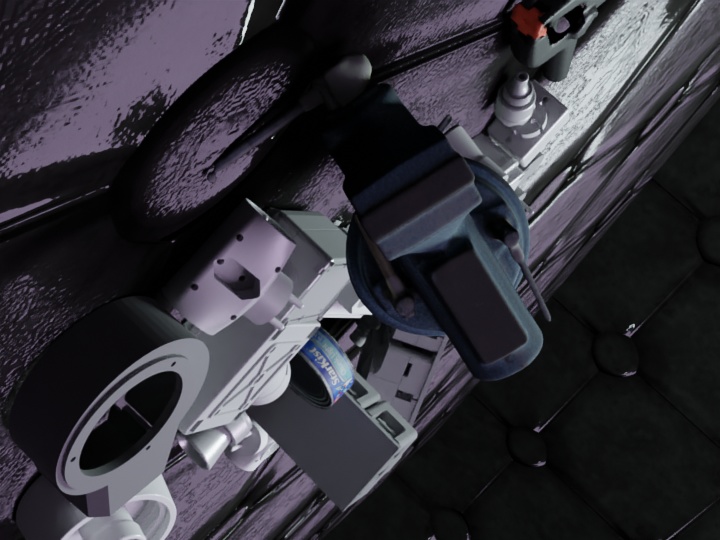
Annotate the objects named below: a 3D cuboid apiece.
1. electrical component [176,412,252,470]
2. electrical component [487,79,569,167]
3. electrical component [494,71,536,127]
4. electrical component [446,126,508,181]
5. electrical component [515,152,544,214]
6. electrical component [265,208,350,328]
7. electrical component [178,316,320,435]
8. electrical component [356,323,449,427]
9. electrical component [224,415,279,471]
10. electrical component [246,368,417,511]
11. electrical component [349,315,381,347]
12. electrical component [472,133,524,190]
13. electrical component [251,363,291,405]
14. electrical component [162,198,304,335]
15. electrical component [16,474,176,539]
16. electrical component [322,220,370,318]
[{"bbox_3d":[-0.130,0.145,0.963,0.055,0.045,0.045,-41,167,-26],"label":"electrical component"},{"bbox_3d":[0.157,-0.141,1.010,0.065,0.047,0.077,-48,168,5],"label":"electrical component"},{"bbox_3d":[0.137,-0.153,0.941,0.035,0.035,0.061,-43,164,-16],"label":"electrical component"},{"bbox_3d":[0.096,-0.088,0.933,0.044,0.065,0.044,-44,167,-12],"label":"electrical component"},{"bbox_3d":[0.147,-0.077,1.116,0.138,0.074,0.052,-40,166,-27],"label":"electrical component"},{"bbox_3d":[-0.042,-0.004,0.746,0.061,0.061,0.096,-50,167,14],"label":"electrical component"},{"bbox_3d":[-0.094,0.061,0.793,0.108,0.056,0.109,-48,168,7],"label":"electrical component"},{"bbox_3d":[0.049,0.061,1.092,0.105,0.060,0.186,-91,-159,-72],"label":"electrical component"},{"bbox_3d":[-0.110,0.170,1.111,0.077,0.044,0.079,-50,168,16],"label":"electrical component"},{"bbox_3d":[-0.031,0.141,1.034,0.089,0.150,0.062,-51,166,19],"label":"electrical component"},{"bbox_3d":[0.015,0.056,1.170,0.062,0.043,0.043,-48,168,13],"label":"electrical component"},{"bbox_3d":[0.093,-0.066,1.012,0.113,0.057,0.078,-38,165,-35],"label":"electrical component"},{"bbox_3d":[-0.087,0.078,0.879,0.055,0.055,0.047,-44,164,-12],"label":"electrical component"},{"bbox_3d":[-0.069,0.008,0.674,0.077,0.079,0.043,-47,-151,3],"label":"electrical component"},{"bbox_3d":[-0.185,0.182,0.778,0.108,0.060,0.108,-26,144,-20],"label":"electrical component"},{"bbox_3d":[0.000,0.000,0.895,0.078,0.063,0.121,-48,168,8],"label":"electrical component"}]
